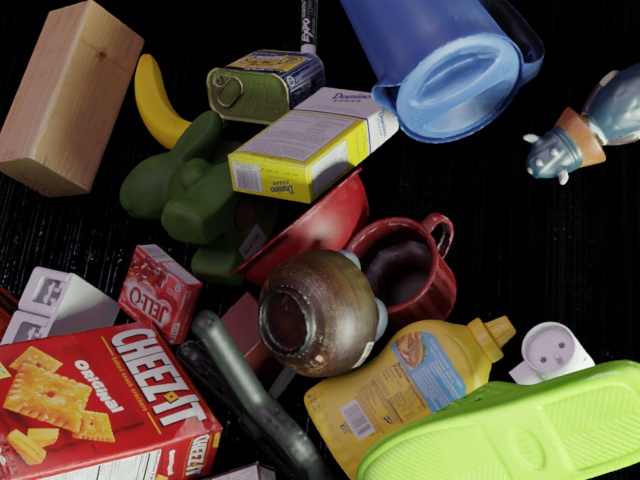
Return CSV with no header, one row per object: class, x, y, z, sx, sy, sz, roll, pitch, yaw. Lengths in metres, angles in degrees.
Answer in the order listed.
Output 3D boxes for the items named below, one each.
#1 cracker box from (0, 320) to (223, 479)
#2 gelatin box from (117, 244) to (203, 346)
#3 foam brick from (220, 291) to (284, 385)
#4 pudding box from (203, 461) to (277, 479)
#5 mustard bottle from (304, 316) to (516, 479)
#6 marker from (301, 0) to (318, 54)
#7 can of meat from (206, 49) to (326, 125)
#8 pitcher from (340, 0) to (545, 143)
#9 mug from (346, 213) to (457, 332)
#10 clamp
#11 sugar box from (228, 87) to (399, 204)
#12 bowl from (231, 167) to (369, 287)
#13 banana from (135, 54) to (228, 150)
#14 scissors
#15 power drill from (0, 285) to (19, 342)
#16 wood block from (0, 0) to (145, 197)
cracker box,-0.221,0.161,0.984,0.164,0.213,0.072,49,134,39
gelatin box,-0.166,0.057,1.100,0.089,0.030,0.073,36,114,36
foam brick,-0.057,0.095,1.017,0.053,0.078,0.051,-44,56,0
pudding box,-0.079,0.268,0.965,0.090,0.039,0.113,-20,60,16
mustard bottle,0.088,0.126,0.939,0.192,0.058,0.096,-34,74,7
marker,-0.013,-0.229,1.194,0.020,0.020,0.121,-10,62,21
can of meat,-0.055,-0.166,1.139,0.102,0.057,0.083,10,31,29
pitcher,0.105,-0.225,1.080,0.145,0.149,0.243,-41,50,21
mug,0.083,0.027,0.979,0.093,0.081,0.117,30,81,34
clamp,-0.054,0.151,0.946,0.036,0.165,0.210,-39,79,-18
sugar box,-0.003,-0.097,1.052,0.093,0.048,0.175,12,32,31
bowl,-0.007,0.001,1.020,0.162,0.162,0.055,-39,92,3
banana,-0.170,-0.147,1.217,0.069,0.037,0.198,-48,49,-1
scissors,0.002,0.104,0.961,0.096,0.016,0.202,37,119,35
power drill,-0.380,0.126,1.109,0.057,0.184,0.187,-7,53,22
wood block,-0.293,-0.163,1.245,0.090,0.090,0.206,-2,63,42
